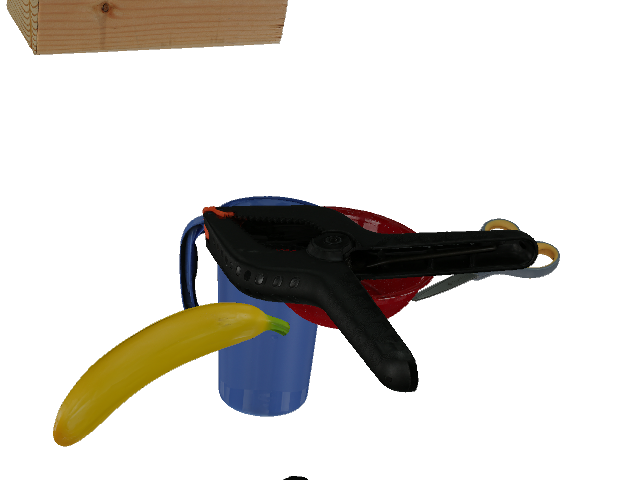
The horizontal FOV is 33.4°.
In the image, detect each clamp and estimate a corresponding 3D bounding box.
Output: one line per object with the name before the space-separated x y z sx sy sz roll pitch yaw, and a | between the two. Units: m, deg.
clamp | 0.019 0.012 0.661 0.210 0.036 0.164 21 36 36

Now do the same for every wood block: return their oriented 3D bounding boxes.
wood block | -0.134 -0.211 0.850 0.205 0.091 0.090 -8 39 -28

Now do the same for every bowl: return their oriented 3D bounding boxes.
bowl | 0.018 0.030 0.931 0.162 0.055 0.162 5 29 -3

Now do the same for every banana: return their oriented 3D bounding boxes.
banana | -0.120 0.092 0.789 0.198 0.069 0.037 -25 37 0

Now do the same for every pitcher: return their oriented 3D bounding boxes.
pitcher | -0.071 0.077 1.244 0.149 0.243 0.144 21 26 37

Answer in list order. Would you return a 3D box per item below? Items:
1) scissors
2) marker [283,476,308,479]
scissors | 0.156 0.017 1.096 0.201 0.016 0.096 -7 42 -28
marker | -0.032 0.128 0.420 0.020 0.020 0.121 0 19 26
